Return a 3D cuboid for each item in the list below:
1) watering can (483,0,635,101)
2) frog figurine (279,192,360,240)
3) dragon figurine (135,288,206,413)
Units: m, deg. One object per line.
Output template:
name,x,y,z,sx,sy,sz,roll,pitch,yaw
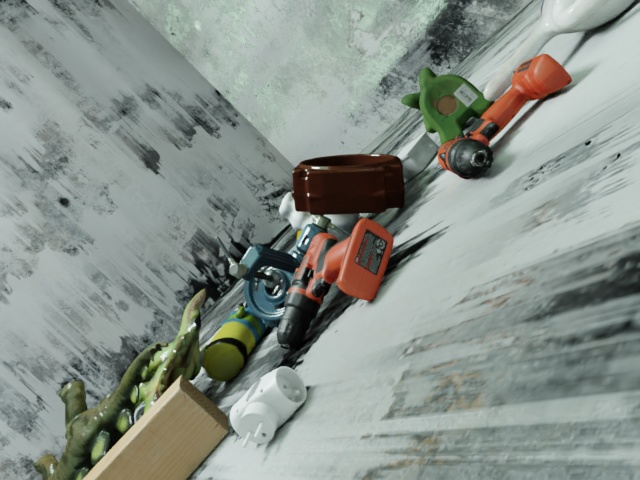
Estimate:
watering can,0.386,-0.357,0.792,0.343,0.104,0.228,-42,6,26
frog figurine,0.003,-0.054,1.071,0.120,0.159,0.140,-38,10,44
dragon figurine,-0.252,0.211,0.941,0.238,0.121,0.420,-47,24,46
